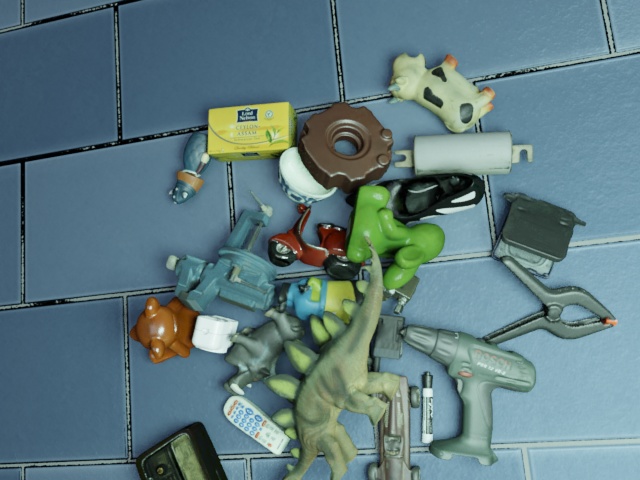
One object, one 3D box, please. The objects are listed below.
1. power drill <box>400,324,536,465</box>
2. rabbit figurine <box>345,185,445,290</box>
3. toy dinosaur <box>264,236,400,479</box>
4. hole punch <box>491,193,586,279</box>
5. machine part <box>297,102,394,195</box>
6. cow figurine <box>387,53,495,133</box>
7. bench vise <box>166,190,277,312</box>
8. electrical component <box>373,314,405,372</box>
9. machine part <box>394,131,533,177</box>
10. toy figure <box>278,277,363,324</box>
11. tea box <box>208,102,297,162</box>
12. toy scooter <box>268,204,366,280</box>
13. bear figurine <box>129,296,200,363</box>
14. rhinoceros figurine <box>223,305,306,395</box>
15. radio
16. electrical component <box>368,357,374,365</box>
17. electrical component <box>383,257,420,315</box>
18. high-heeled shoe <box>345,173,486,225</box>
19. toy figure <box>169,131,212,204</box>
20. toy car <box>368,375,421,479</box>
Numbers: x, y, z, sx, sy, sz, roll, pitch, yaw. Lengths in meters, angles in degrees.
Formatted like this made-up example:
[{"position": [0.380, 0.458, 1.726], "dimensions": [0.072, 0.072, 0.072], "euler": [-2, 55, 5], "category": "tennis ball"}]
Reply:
[{"position": [0.236, 0.260, 0.908], "dimensions": [0.232, 0.086, 0.207], "euler": [10, 80, 1], "category": "power drill"}, {"position": [0.134, -0.004, 0.919], "dimensions": [0.170, 0.121, 0.159], "euler": [11, 48, -3], "category": "rabbit figurine"}, {"position": [0.025, 0.229, 0.893], "dimensions": [0.199, 0.105, 0.471], "euler": [30, 102, 12], "category": "toy dinosaur"}, {"position": [0.368, -0.005, 0.930], "dimensions": [0.142, 0.092, 0.116], "euler": [22, 62, 17], "category": "hole punch"}, {"position": [0.048, -0.174, 1.003], "dimensions": [0.179, 0.056, 0.179], "euler": [3, 67, -6], "category": "machine part"}, {"position": [0.212, -0.275, 0.999], "dimensions": [0.127, 0.085, 0.195], "euler": [-44, 76, -3], "category": "cow figurine"}, {"position": [-0.168, 0.030, 1.029], "dimensions": [0.224, 0.128, 0.240], "euler": [13, 65, 24], "category": "bench vise"}, {"position": [0.122, 0.192, 0.955], "dimensions": [0.048, 0.074, 0.119], "euler": [4, 79, 14], "category": "electrical component"}, {"position": [0.256, -0.155, 0.972], "dimensions": [0.243, 0.079, 0.079], "euler": [-1, 82, 14], "category": "machine part"}, {"position": [0.017, 0.108, 0.971], "dimensions": [0.180, 0.082, 0.089], "euler": [10, 78, 1], "category": "toy figure"}, {"position": [-0.134, -0.213, 1.075], "dimensions": [0.170, 0.068, 0.098], "euler": [-3, 82, 13], "category": "tea box"}, {"position": [-0.002, -0.003, 1.005], "dimensions": [0.184, 0.075, 0.135], "euler": [12, 56, -6], "category": "toy scooter"}, {"position": [-0.299, 0.169, 0.993], "dimensions": [0.132, 0.195, 0.120], "euler": [-16, 82, 11], "category": "bear figurine"}, {"position": [-0.112, 0.209, 1.013], "dimensions": [0.190, 0.073, 0.112], "euler": [-44, 86, 2], "category": "rhinoceros figurine"}, {"position": [-0.240, 0.473, 0.999], "dimensions": [0.131, 0.073, 0.229], "euler": [-29, 76, 7], "category": "radio"}, {"position": [0.059, 0.200, 0.996], "dimensions": [0.094, 0.021, 0.063], "euler": [11, 84, 15], "category": "electrical component"}, {"position": [0.138, 0.073, 0.965], "dimensions": [0.078, 0.045, 0.102], "euler": [35, 57, 8], "category": "electrical component"}, {"position": [0.160, -0.079, 0.948], "dimensions": [0.249, 0.145, 0.086], "euler": [-2, 81, 11], "category": "high-heeled shoe"}, {"position": [-0.260, -0.144, 1.100], "dimensions": [0.058, 0.064, 0.154], "euler": [18, 91, -23], "category": "toy figure"}, {"position": [0.131, 0.341, 0.942], "dimensions": [0.089, 0.053, 0.202], "euler": [-1, 83, 20], "category": "toy car"}]
